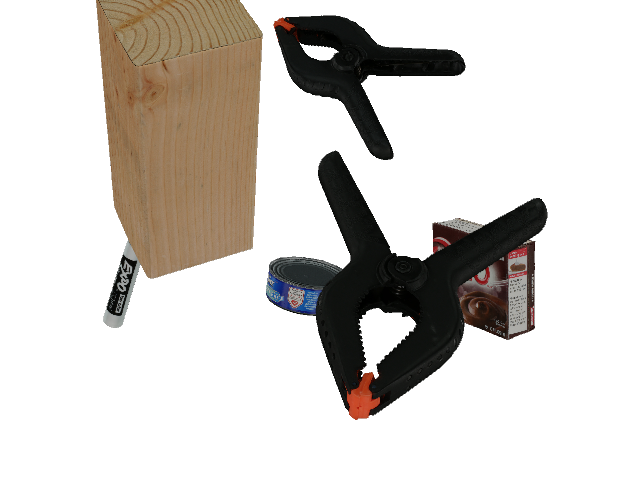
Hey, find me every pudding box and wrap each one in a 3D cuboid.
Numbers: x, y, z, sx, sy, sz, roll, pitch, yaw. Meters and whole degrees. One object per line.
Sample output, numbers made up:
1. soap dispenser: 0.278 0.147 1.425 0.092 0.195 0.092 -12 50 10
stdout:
1. pudding box: 0.152 0.033 1.003 0.039 0.090 0.114 -14 18 -31

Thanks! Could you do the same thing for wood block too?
1. wood block: -0.103 -0.081 0.779 0.090 0.090 0.206 -17 -39 -20

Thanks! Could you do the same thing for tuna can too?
1. tuna can: -0.014 0.048 1.125 0.086 0.034 0.086 9 19 -3

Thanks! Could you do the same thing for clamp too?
1. clamp: 0.038 -0.154 0.933 0.120 0.172 0.039 -40 -23 -20
2. clamp: 0.045 0.022 0.705 0.165 0.209 0.036 19 -40 15

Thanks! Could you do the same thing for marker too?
1. marker: -0.174 0.028 0.968 0.020 0.121 0.020 16 30 -10
